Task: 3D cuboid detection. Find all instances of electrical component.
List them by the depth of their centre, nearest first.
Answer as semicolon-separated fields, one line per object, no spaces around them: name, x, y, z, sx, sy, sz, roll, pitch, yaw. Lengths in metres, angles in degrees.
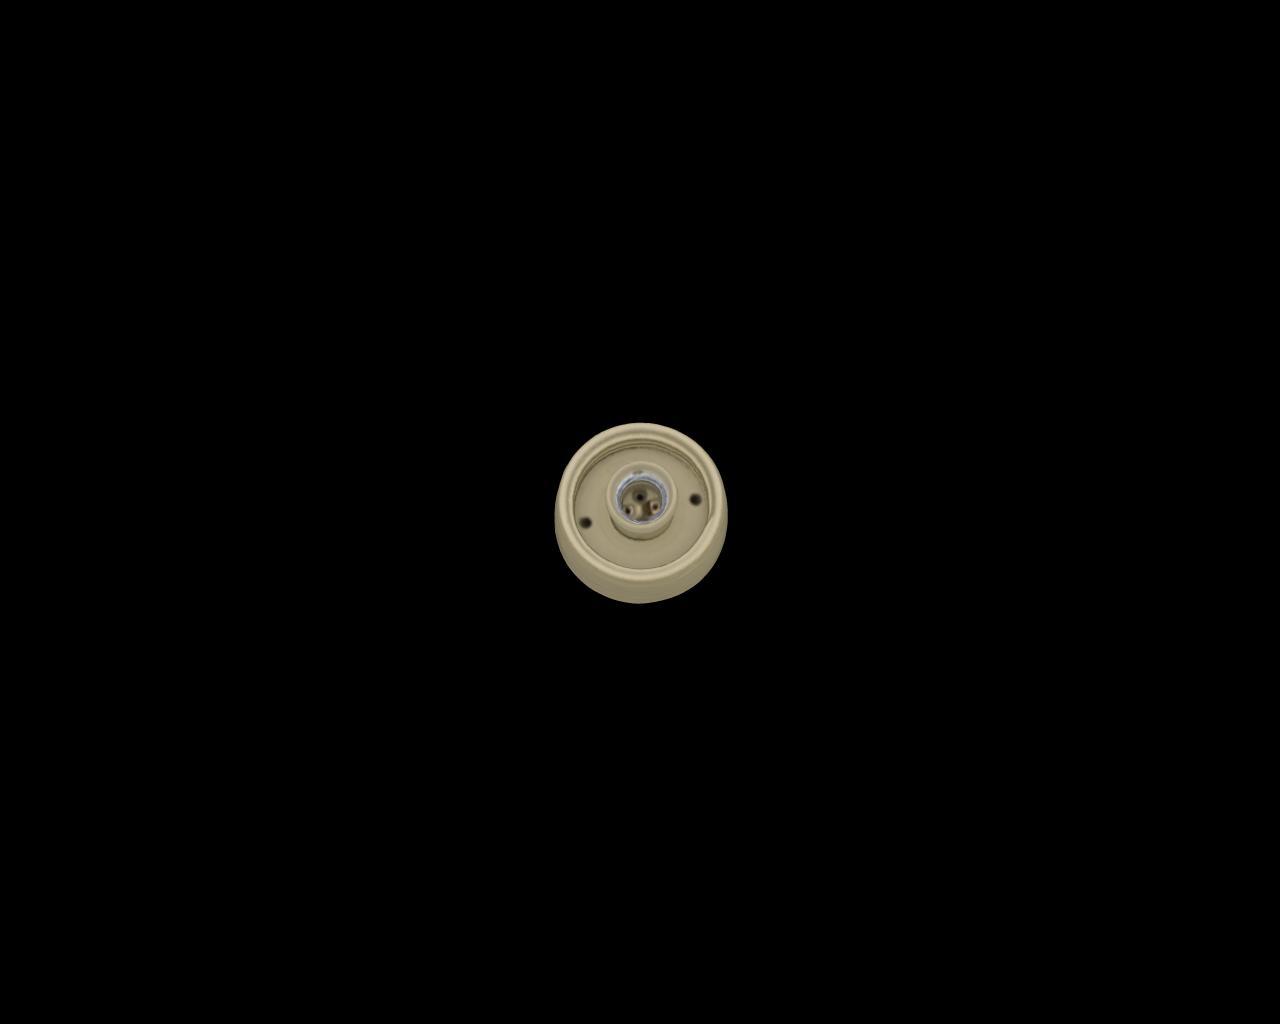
electrical component;0.001;-0.003;0.650;0.108;0.108;0.060;0;-16;0
